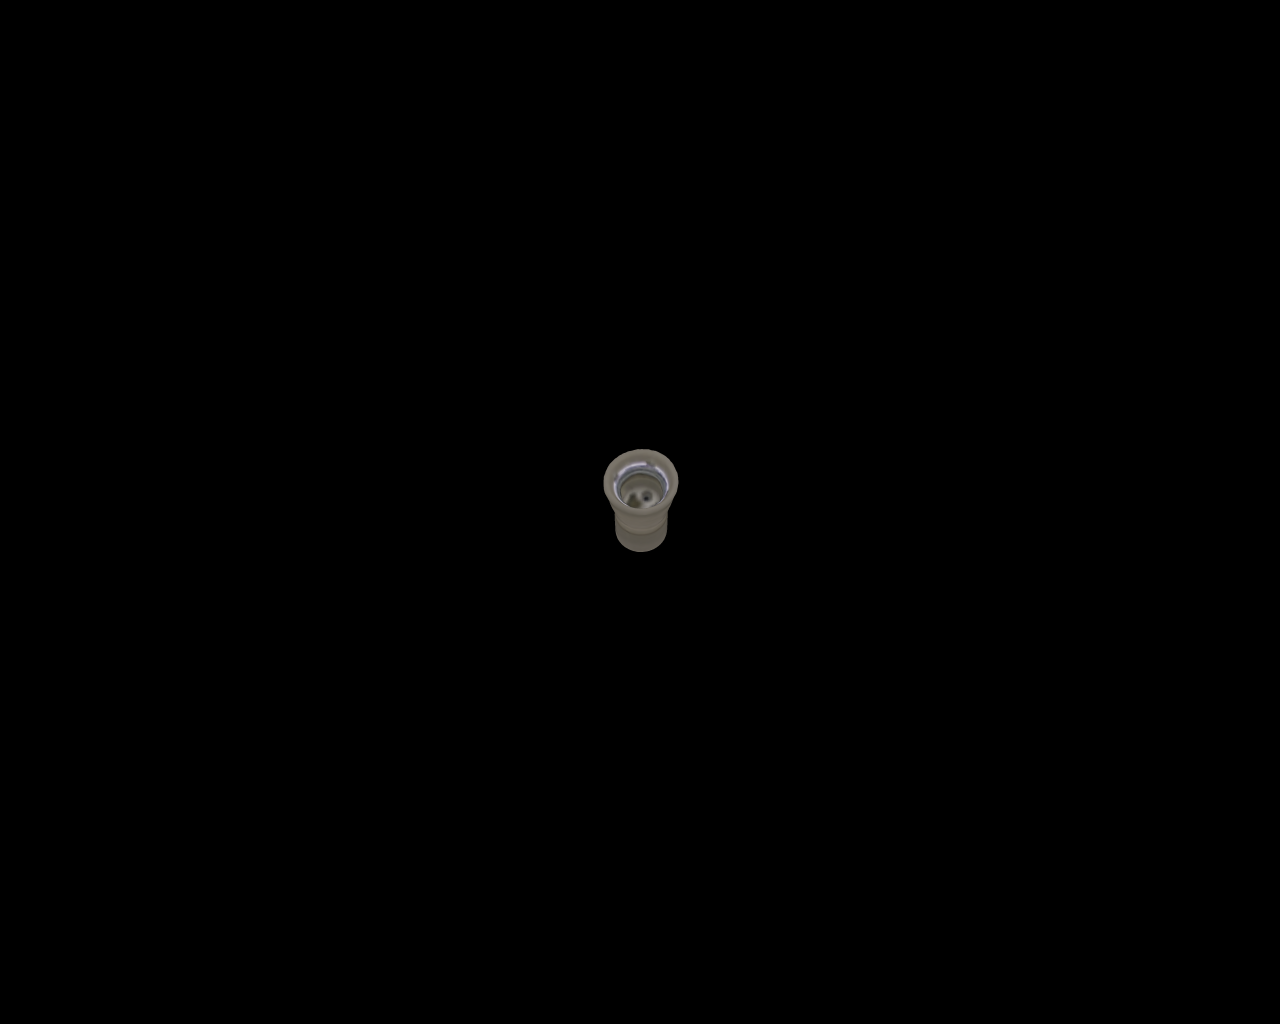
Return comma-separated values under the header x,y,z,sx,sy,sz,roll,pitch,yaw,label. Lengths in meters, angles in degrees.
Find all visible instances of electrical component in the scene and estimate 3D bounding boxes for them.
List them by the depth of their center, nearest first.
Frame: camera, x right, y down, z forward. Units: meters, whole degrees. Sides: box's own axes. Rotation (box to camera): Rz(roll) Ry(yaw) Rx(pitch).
x,y,z,sx,sy,sz,roll,pitch,yaw,label
0.001,-0.003,0.650,0.044,0.044,0.065,0,-31,0,electrical component
